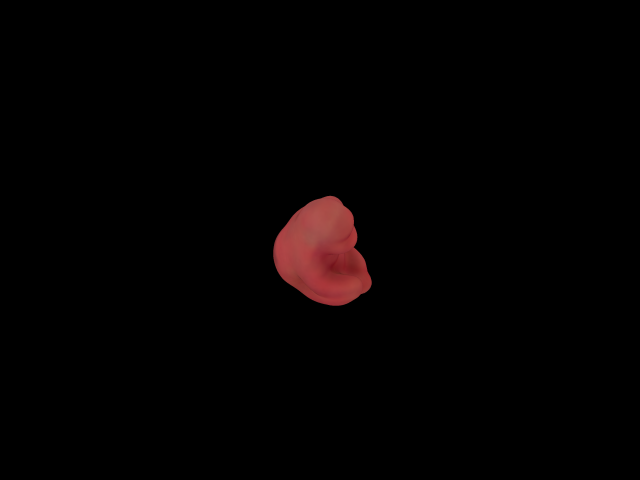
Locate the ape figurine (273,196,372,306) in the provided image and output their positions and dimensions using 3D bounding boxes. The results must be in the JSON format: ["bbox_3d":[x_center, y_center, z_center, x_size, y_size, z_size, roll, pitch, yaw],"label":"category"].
[{"bbox_3d":[0.004,0.001,0.400,0.076,0.092,0.078,10,70,4],"label":"ape figurine"}]
